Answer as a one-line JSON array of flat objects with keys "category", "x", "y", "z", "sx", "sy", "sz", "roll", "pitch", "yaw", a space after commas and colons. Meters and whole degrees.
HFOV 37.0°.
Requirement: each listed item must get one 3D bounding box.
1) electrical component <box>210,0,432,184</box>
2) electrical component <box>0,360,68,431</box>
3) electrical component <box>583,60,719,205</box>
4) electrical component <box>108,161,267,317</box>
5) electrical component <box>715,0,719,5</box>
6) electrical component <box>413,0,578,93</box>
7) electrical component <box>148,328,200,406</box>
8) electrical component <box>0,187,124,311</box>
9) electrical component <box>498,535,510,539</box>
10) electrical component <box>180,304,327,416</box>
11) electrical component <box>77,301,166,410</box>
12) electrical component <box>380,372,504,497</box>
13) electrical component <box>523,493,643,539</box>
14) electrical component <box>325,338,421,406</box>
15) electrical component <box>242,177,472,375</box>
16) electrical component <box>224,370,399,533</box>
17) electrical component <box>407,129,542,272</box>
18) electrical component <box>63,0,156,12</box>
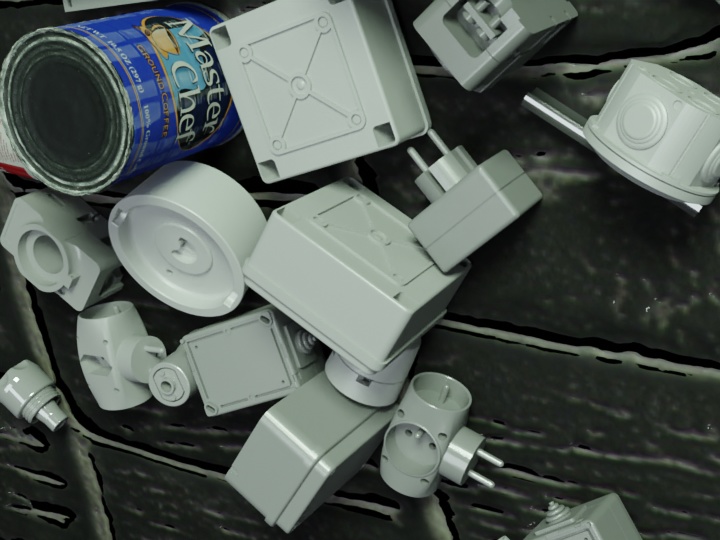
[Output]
[{"category": "electrical component", "x": -0.025, "y": -0.122, "z": 0.682, "sx": 0.109, "sy": 0.056, "sz": 0.108, "roll": -13, "pitch": 102, "yaw": 32}, {"category": "electrical component", "x": -0.276, "y": 0.110, "z": 0.916, "sx": 0.062, "sy": 0.043, "sz": 0.043, "roll": 42, "pitch": 123, "yaw": 8}, {"category": "electrical component", "x": 0.166, "y": -0.074, "z": 0.583, "sx": 0.080, "sy": 0.080, "sz": 0.051, "roll": 34, "pitch": 116, "yaw": 14}, {"category": "electrical component", "x": -0.115, "y": -0.027, "z": 0.759, "sx": 0.108, "sy": 0.060, "sz": 0.108, "roll": 18, "pitch": 137, "yaw": 17}, {"category": "electrical component", "x": 0.193, "y": -0.159, "z": 0.560, "sx": 0.065, "sy": 0.044, "sz": 0.044, "roll": 45, "pitch": 123, "yaw": 1}, {"category": "electrical component", "x": 0.074, "y": -0.138, "z": 0.602, "sx": 0.056, "sy": 0.089, "sz": 0.050, "roll": -41, "pitch": 87, "yaw": 33}, {"category": "electrical component", "x": -0.129, "y": 0.075, "z": 0.806, "sx": 0.044, "sy": 0.065, "sz": 0.044, "roll": 6, "pitch": 109, "yaw": 19}, {"category": "electrical component", "x": -0.228, "y": -0.018, "z": 0.833, "sx": 0.089, "sy": 0.056, "sz": 0.050, "roll": 39, "pitch": 122, "yaw": 11}, {"category": "electrical component", "x": 0.105, "y": 0.239, "z": 0.756, "sx": 0.077, "sy": 0.043, "sz": 0.079, "roll": 43, "pitch": 123, "yaw": 8}, {"category": "electrical component", "x": -0.068, "y": 0.059, "z": 0.774, "sx": 0.096, "sy": 0.061, "sz": 0.061, "roll": -18, "pitch": 93, "yaw": 26}, {"category": "electrical component", "x": -0.179, "y": 0.068, "z": 0.844, "sx": 0.079, "sy": 0.043, "sz": 0.077, "roll": 3, "pitch": 110, "yaw": 36}, {"category": "electrical component", "x": 0.060, "y": 0.121, "z": 0.736, "sx": 0.079, "sy": 0.044, "sz": 0.077, "roll": 27, "pitch": 119, "yaw": 18}, {"category": "electrical component", "x": 0.152, "y": 0.192, "z": 0.706, "sx": 0.062, "sy": 0.061, "sz": 0.096, "roll": -31, "pitch": 84, "yaw": 34}, {"category": "electrical component", "x": 0.010, "y": 0.057, "z": 0.734, "sx": 0.055, "sy": 0.055, "sz": 0.047, "roll": 32, "pitch": 117, "yaw": 14}, {"category": "electrical component", "x": 0.000, "y": 0.000, "z": 0.684, "sx": 0.109, "sy": 0.109, "sz": 0.056, "roll": 36, "pitch": 119, "yaw": 12}, {"category": "electrical component", "x": -0.029, "y": 0.119, "z": 0.743, "sx": 0.057, "sy": 0.113, "sz": 0.078, "roll": 40, "pitch": 122, "yaw": 13}, {"category": "electrical component", "x": 0.060, "y": -0.051, "z": 0.668, "sx": 0.066, "sy": 0.047, "sz": 0.076, "roll": -39, "pitch": 87, "yaw": 34}, {"category": "electrical component", "x": -0.146, "y": -0.217, "z": 0.708, "sx": 0.121, "sy": 0.063, "sz": 0.078, "roll": 1, "pitch": 109, "yaw": 28}]
